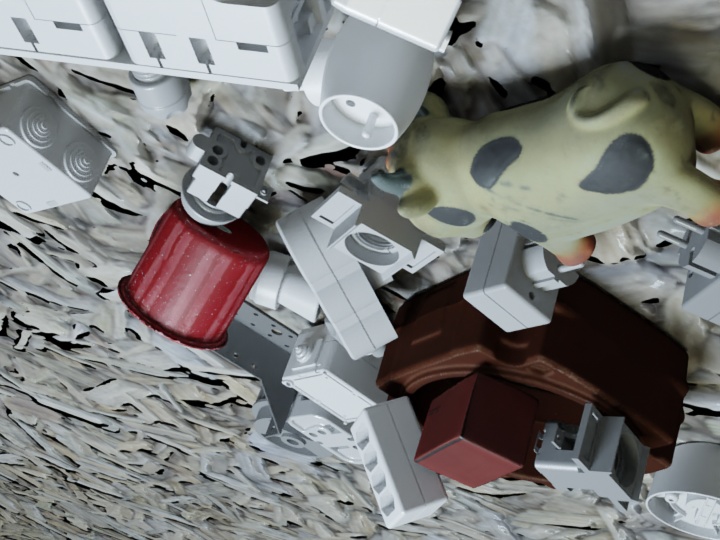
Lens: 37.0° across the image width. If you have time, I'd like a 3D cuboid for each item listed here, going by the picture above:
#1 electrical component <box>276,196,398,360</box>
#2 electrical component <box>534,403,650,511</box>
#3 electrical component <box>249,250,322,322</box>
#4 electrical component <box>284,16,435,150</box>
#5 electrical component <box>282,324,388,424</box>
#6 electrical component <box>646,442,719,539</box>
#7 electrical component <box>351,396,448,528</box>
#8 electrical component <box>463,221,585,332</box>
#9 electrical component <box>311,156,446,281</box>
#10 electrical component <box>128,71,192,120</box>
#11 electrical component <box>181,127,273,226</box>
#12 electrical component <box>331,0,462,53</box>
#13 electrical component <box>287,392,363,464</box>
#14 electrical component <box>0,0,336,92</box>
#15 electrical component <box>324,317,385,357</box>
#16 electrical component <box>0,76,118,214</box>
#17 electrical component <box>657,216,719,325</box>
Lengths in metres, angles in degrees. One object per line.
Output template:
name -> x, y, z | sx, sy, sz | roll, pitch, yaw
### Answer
electrical component -> 0.000, 0.000, 0.785 | 0.074, 0.052, 0.138 | -28, 131, 0
electrical component -> 0.160, 0.130, 0.747 | 0.064, 0.042, 0.081 | -3, 143, 41
electrical component -> -0.055, 0.012, 0.846 | 0.055, 0.045, 0.045 | 18, 151, 4
electrical component -> -0.005, -0.108, 0.582 | 0.079, 0.077, 0.043 | 2, 147, 29
electrical component -> -0.017, 0.082, 0.924 | 0.096, 0.061, 0.062 | 37, 146, -28
electrical component -> 0.297, 0.195, 0.917 | 0.099, 0.064, 0.099 | 14, 138, 13
electrical component -> 0.045, 0.139, 0.807 | 0.076, 0.083, 0.047 | -14, 158, -20
electrical component -> 0.116, -0.004, 0.695 | 0.047, 0.065, 0.077 | 37, 146, -28
electrical component -> 0.016, -0.036, 0.704 | 0.081, 0.063, 0.042 | 30, 150, -16
electrical component -> -0.129, -0.125, 0.671 | 0.035, 0.035, 0.061 | 9, 147, 19
electrical component -> -0.096, -0.061, 0.748 | 0.066, 0.048, 0.055 | 27, 142, -14
electrical component -> 0.024, -0.150, 0.484 | 0.061, 0.096, 0.061 | 22, 122, -5
electrical component -> -0.015, 0.135, 1.014 | 0.095, 0.059, 0.054 | 38, 146, -30
electrical component -> -0.105, -0.158, 0.529 | 0.186, 0.105, 0.060 | 10, 149, 17
electrical component -> 0.003, 0.048, 0.875 | 0.043, 0.043, 0.062 | -3, 145, 34
electrical component -> -0.244, -0.088, 0.790 | 0.100, 0.048, 0.100 | -8, 142, 38
electrical component -> 0.216, -0.012, 0.641 | 0.076, 0.047, 0.083 | 23, 150, -5
